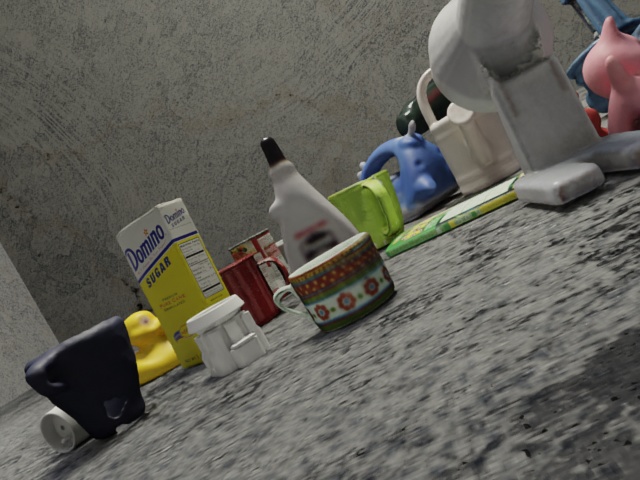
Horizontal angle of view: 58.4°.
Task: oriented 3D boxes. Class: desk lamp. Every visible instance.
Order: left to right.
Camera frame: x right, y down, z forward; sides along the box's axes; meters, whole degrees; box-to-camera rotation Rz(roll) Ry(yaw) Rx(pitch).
[{"bbox_3d":[0.181,-0.148,0.503,0.118,0.213,0.203,-28,3,7],"label":"desk lamp"}]

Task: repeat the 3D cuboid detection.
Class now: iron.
[{"bbox_3d":[0.126,-0.102,0.993,0.119,0.141,0.257,-30,3,-31],"label":"iron"}]

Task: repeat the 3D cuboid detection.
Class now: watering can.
[{"bbox_3d":[0.216,-0.174,0.844,0.101,0.194,0.173,-29,3,-6],"label":"watering can"}]

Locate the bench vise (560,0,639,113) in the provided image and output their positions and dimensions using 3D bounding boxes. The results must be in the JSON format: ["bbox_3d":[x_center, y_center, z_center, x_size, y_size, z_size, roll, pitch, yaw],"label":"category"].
[{"bbox_3d":[0.426,-0.302,0.815,0.122,0.220,0.207,-30,3,-23],"label":"bench vise"}]

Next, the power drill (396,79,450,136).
[{"bbox_3d":[0.261,-0.218,1.067,0.230,0.208,0.075,-30,3,-20],"label":"power drill"}]

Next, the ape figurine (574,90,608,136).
[{"bbox_3d":[0.288,-0.145,0.670,0.076,0.092,0.078,-27,3,28],"label":"ape figurine"}]

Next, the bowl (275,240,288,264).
[{"bbox_3d":[0.009,0.003,0.938,0.167,0.075,0.167,-29,3,2],"label":"bowl"}]

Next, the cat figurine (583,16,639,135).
[{"bbox_3d":[0.293,-0.157,0.554,0.067,0.118,0.128,-27,4,35],"label":"cat figurine"}]

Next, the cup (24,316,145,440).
[{"bbox_3d":[-0.203,0.131,0.508,0.091,0.095,0.118,-28,3,7],"label":"cup"}]

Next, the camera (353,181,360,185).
[{"bbox_3d":[0.087,-0.068,1.183,0.143,0.101,0.136,-29,3,-8],"label":"camera"}]

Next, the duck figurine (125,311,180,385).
[{"bbox_3d":[-0.229,0.137,0.752,0.104,0.086,0.077,-28,3,6],"label":"duck figurine"}]

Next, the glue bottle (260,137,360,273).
[{"bbox_3d":[-0.013,-0.020,0.550,0.078,0.173,0.037,-29,3,2],"label":"glue bottle"}]
